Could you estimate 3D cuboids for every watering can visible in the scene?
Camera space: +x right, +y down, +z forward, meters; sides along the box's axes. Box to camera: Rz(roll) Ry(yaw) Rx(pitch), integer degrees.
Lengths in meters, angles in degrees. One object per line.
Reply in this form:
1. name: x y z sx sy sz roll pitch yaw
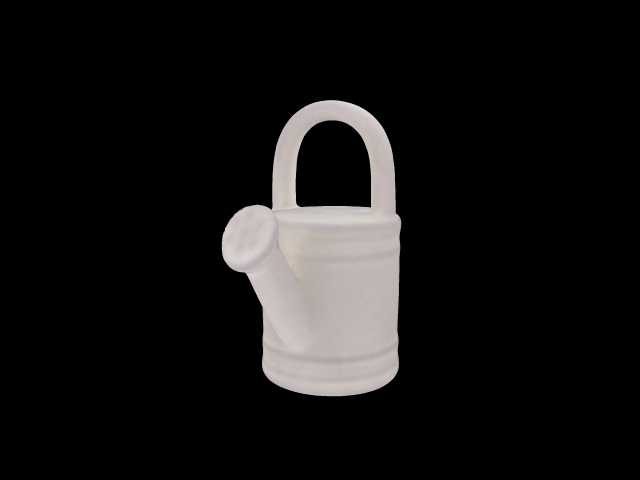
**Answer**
1. watering can: 0.006 0.002 0.399 0.100 0.194 0.173 2 10 12
